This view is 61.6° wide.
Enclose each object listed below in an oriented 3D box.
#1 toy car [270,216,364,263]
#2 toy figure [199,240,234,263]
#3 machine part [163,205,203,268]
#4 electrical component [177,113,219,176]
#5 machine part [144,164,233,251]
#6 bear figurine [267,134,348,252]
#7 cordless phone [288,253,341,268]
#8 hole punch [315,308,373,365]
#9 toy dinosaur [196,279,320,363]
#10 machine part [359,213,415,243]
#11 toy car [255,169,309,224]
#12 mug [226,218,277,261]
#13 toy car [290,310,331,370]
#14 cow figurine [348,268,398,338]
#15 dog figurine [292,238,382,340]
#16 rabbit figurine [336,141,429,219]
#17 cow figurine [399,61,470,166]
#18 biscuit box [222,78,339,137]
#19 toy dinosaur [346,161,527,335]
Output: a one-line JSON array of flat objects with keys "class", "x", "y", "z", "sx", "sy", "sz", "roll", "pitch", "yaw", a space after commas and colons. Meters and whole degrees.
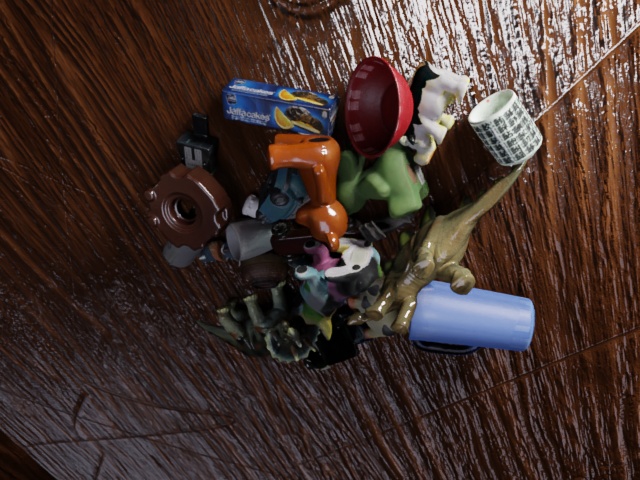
[{"class": "toy car", "x": -0.002, "y": -0.003, "z": 1.073, "sx": 0.202, "sy": 0.053, "sz": 0.089, "roll": -6, "pitch": 128, "yaw": 18}, {"class": "toy figure", "x": -0.206, "y": 0.023, "z": 1.225, "sx": 0.155, "sy": 0.058, "sz": 0.064, "roll": -6, "pitch": 147, "yaw": 20}, {"class": "machine part", "x": -0.290, "y": -0.010, "z": 1.216, "sx": 0.079, "sy": 0.079, "sz": 0.243, "roll": 37, "pitch": 131, "yaw": -12}, {"class": "electrical component", "x": -0.242, "y": -0.187, "z": 1.071, "sx": 0.075, "sy": 0.048, "sz": 0.119, "roll": 17, "pitch": 134, "yaw": 5}, {"class": "machine part", "x": -0.269, "y": -0.064, "z": 1.091, "sx": 0.180, "sy": 0.056, "sz": 0.179, "roll": 7, "pitch": 117, "yaw": 14}, {"class": "bear figurine", "x": -0.017, "y": -0.081, "z": 0.938, "sx": 0.132, "sy": 0.120, "sz": 0.195, "roll": 1, "pitch": 116, "yaw": 4}, {"class": "cordless phone", "x": -0.013, "y": 0.098, "z": 1.205, "sx": 0.147, "sy": 0.089, "sz": 0.184, "roll": 24, "pitch": 137, "yaw": -1}, {"class": "hole punch", "x": 0.051, "y": 0.225, "z": 1.296, "sx": 0.142, "sy": 0.092, "sz": 0.115, "roll": -28, "pitch": 86, "yaw": 39}, {"class": "toy dinosaur", "x": -0.147, "y": 0.219, "z": 1.291, "sx": 0.405, "sy": 0.131, "sz": 0.192, "roll": -25, "pitch": 88, "yaw": 46}, {"class": "machine part", "x": 0.124, "y": -0.027, "z": 1.017, "sx": 0.084, "sy": 0.139, "sz": 0.039, "roll": -15, "pitch": 94, "yaw": 33}, {"class": "toy car", "x": -0.059, "y": -0.088, "z": 1.053, "sx": 0.103, "sy": 0.109, "sz": 0.161, "roll": 17, "pitch": 144, "yaw": -17}, {"class": "mug", "x": -0.142, "y": -0.011, "z": 1.153, "sx": 0.107, "sy": 0.110, "sz": 0.080, "roll": -14, "pitch": 126, "yaw": -25}, {"class": "toy car", "x": -0.038, "y": 0.260, "z": 1.366, "sx": 0.073, "sy": 0.056, "sz": 0.201, "roll": -28, "pitch": 116, "yaw": 28}, {"class": "cow figurine", "x": 0.132, "y": 0.130, "z": 1.176, "sx": 0.127, "sy": 0.085, "sz": 0.194, "roll": -6, "pitch": 124, "yaw": 32}, {"class": "dog figurine", "x": 0.031, "y": 0.103, "z": 1.060, "sx": 0.192, "sy": 0.108, "sz": 0.219, "roll": -1, "pitch": 135, "yaw": 10}, {"class": "rabbit figurine", "x": 0.088, "y": -0.102, "z": 0.972, "sx": 0.170, "sy": 0.121, "sz": 0.159, "roll": -18, "pitch": 114, "yaw": 29}, {"class": "cow figurine", "x": 0.173, "y": -0.205, "z": 0.890, "sx": 0.098, "sy": 0.068, "sz": 0.167, "roll": 25, "pitch": 129, "yaw": 6}, {"class": "biscuit box", "x": -0.072, "y": -0.236, "z": 0.957, "sx": 0.203, "sy": 0.063, "sz": 0.059, "roll": 12, "pitch": 131, "yaw": 10}, {"class": "toy dinosaur", "x": 0.207, "y": 0.018, "z": 0.973, "sx": 0.105, "sy": 0.199, "sz": 0.471, "roll": 37, "pitch": 122, "yaw": -17}]
